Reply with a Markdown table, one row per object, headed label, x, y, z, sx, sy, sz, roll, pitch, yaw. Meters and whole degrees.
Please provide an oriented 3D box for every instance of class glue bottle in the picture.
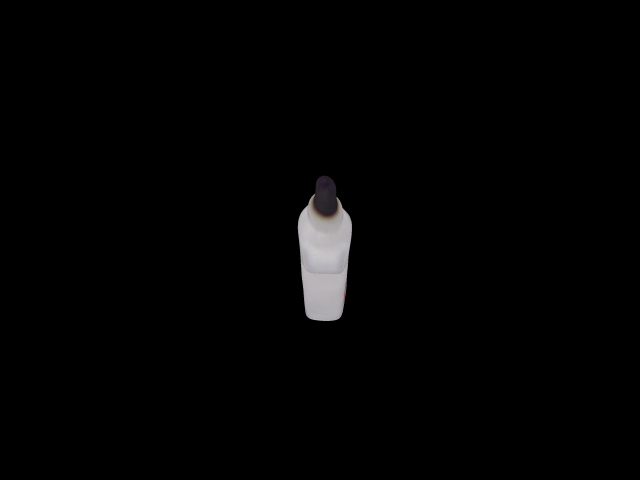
| label | x | y | z | sx | sy | sz | roll | pitch | yaw |
| --- | --- | --- | --- | --- | --- | --- | --- | --- | --- |
| glue bottle | 0.004 | 0.001 | 0.400 | 0.037 | 0.173 | 0.078 | 0 | 69 | 0 |
